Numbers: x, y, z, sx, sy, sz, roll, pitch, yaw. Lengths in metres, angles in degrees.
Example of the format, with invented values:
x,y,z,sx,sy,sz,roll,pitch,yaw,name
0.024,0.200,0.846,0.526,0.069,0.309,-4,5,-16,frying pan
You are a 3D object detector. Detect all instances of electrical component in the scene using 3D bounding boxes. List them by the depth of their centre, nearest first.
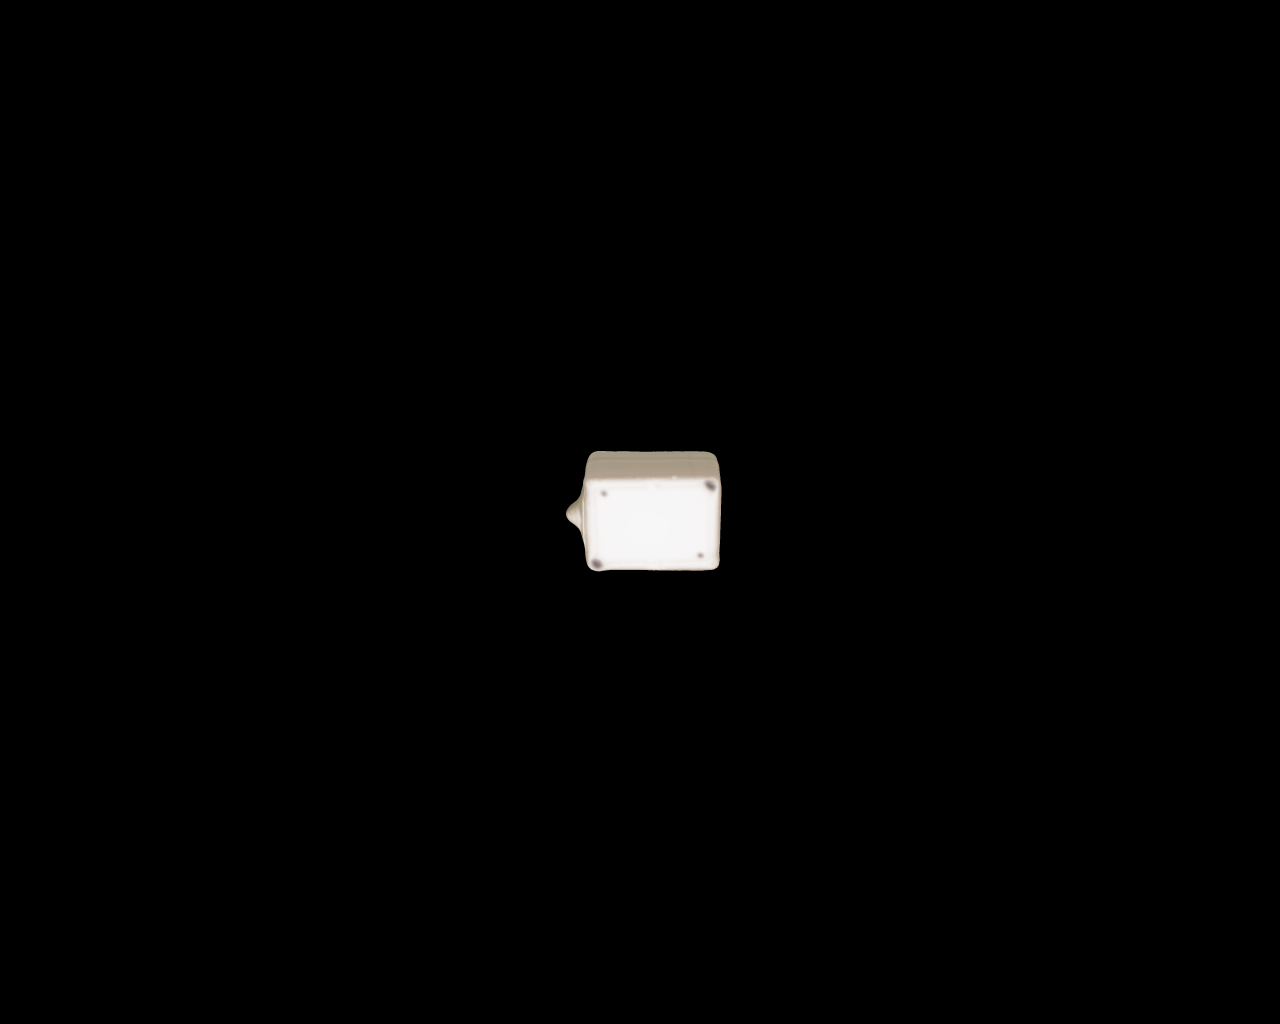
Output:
x,y,z,sx,sy,sz,roll,pitch,yaw,name
0.001,-0.003,0.650,0.096,0.061,0.061,0,21,0,electrical component
